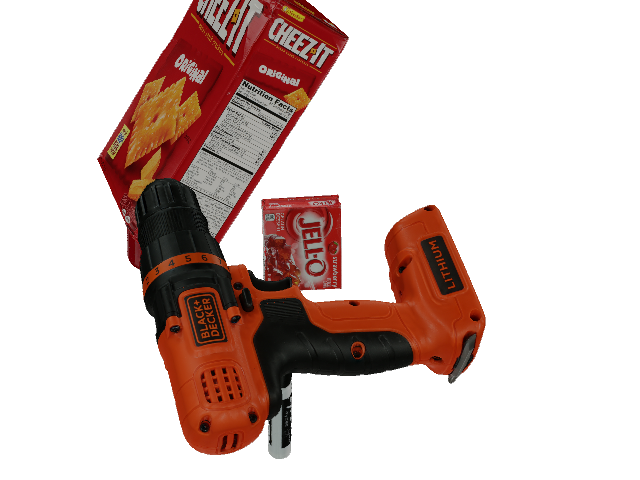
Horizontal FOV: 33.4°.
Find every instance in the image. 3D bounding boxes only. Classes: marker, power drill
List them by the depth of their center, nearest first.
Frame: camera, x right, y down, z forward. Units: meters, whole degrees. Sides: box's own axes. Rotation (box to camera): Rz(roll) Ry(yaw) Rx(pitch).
[{"bbox_3d":[-0.011,0.029,0.636,0.187,0.184,0.057,-9,-34,-15],"label":"power drill"},{"bbox_3d":[-0.031,0.128,0.828,0.020,0.020,0.121,2,-45,-2],"label":"marker"}]

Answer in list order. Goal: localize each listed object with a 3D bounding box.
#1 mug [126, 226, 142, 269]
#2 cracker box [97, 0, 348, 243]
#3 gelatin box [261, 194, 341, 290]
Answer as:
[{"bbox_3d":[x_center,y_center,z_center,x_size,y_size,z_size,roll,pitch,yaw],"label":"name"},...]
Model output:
[{"bbox_3d":[-0.178,-0.020,1.180,0.093,0.081,0.117,-16,34,-35],"label":"mug"},{"bbox_3d":[-0.087,-0.108,0.842,0.072,0.214,0.164,25,16,-31],"label":"cracker box"},{"bbox_3d":[-0.017,0.003,0.998,0.073,0.089,0.030,-2,27,-5],"label":"gelatin box"}]
